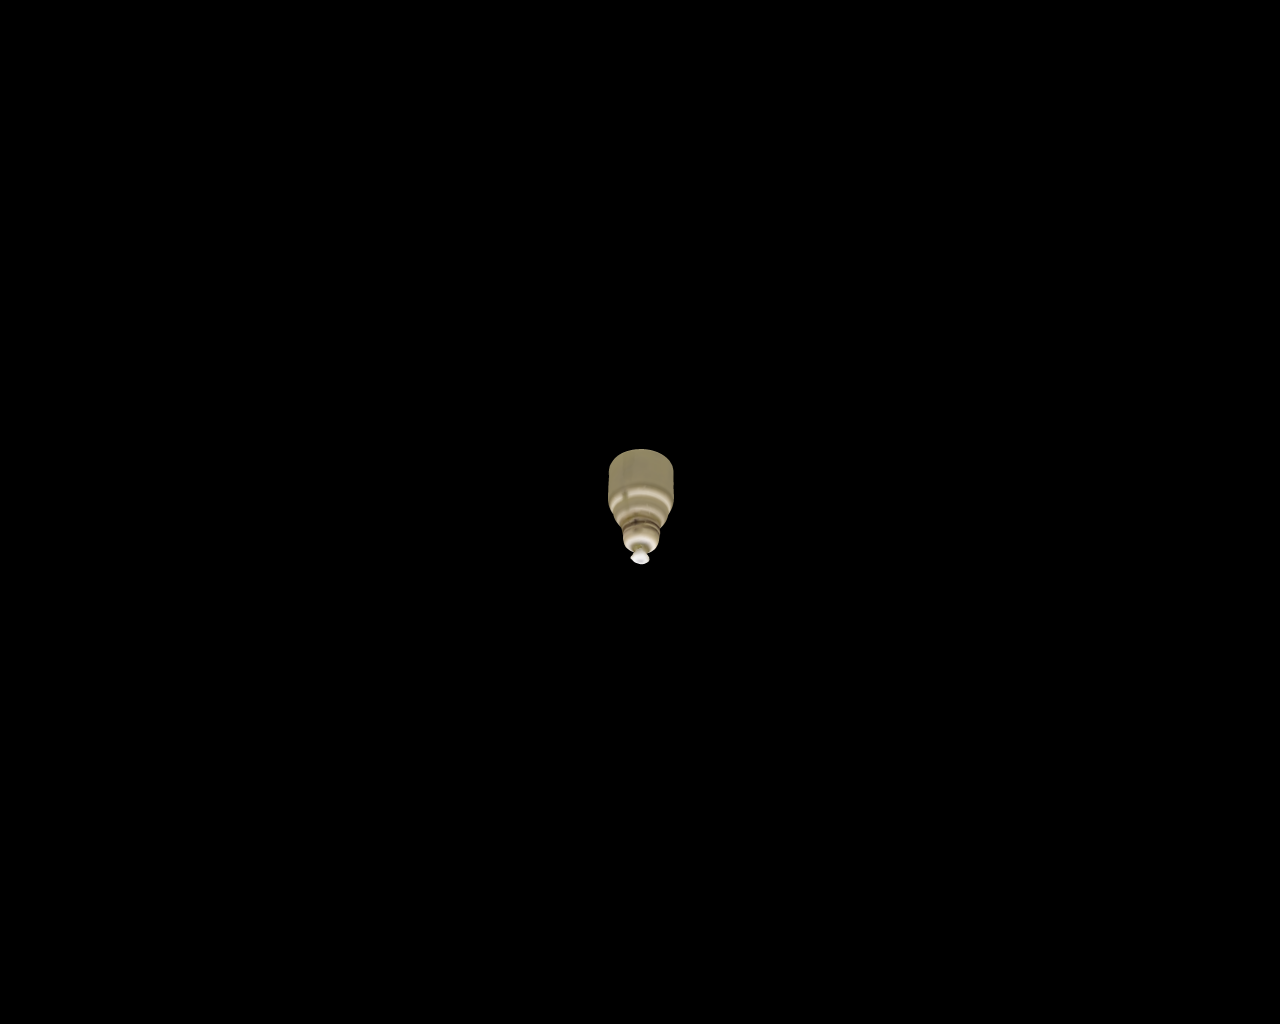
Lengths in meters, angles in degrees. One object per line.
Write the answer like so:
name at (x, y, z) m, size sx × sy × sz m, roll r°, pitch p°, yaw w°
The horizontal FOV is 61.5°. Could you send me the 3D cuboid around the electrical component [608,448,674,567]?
electrical component at (0.001, -0.003, 0.650) m, size 0.040 × 0.078 × 0.040 m, roll 0°, pitch -37°, yaw 0°
